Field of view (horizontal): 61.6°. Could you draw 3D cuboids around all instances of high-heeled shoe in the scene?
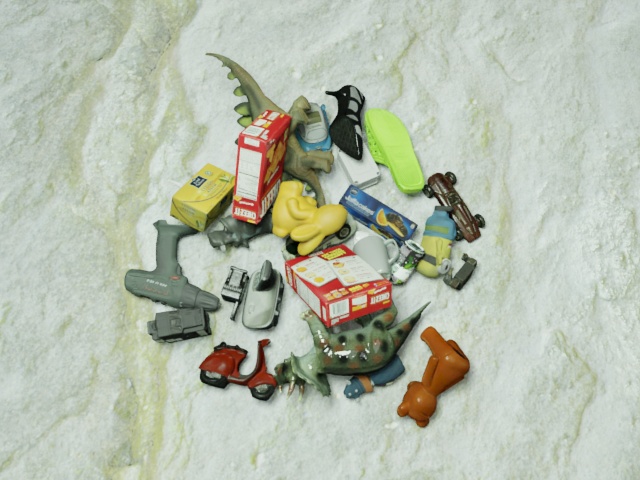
[{"bbox_3d":[0.094,-0.306,1.412,0.145,0.086,0.249,-1,64,-43],"label":"high-heeled shoe"}]

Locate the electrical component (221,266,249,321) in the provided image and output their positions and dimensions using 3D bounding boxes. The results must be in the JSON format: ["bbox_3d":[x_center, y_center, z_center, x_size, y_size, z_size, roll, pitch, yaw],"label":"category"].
[{"bbox_3d":[-0.207,0.128,1.276,0.048,0.075,0.119,17,75,1],"label":"electrical component"}]

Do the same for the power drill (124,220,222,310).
[{"bbox_3d":[-0.340,0.060,1.293,0.232,0.086,0.207,6,79,-1],"label":"power drill"}]

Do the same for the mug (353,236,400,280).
[{"bbox_3d":[0.143,0.050,1.294,0.110,0.080,0.107,-22,50,8],"label":"mug"}]

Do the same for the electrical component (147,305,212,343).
[{"bbox_3d":[-0.321,0.195,1.225,0.134,0.115,0.058,-9,71,-8],"label":"electrical component"}]

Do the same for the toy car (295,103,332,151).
[{"bbox_3d":[-0.026,-0.299,1.407,0.109,0.103,0.161,-14,72,-7],"label":"toy car"}]

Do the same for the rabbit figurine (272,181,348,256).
[{"bbox_3d":[-0.024,-0.053,1.260,0.173,0.121,0.162,9,56,23],"label":"rabbit figurine"}]

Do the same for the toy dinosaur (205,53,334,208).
[{"bbox_3d":[-0.110,-0.267,1.322,0.199,0.105,0.470,-23,104,19],"label":"toy dinosaur"}]

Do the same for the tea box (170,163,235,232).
[{"bbox_3d":[-0.278,-0.106,1.310,0.098,0.068,0.170,25,43,3],"label":"tea box"}]

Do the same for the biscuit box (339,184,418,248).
[{"bbox_3d":[0.144,-0.059,1.362,0.203,0.059,0.063,32,73,7],"label":"biscuit box"}]

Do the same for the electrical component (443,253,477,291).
[{"bbox_3d":[0.348,0.079,1.322,0.045,0.078,0.102,37,76,20],"label":"electrical component"}]

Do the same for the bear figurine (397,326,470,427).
[{"bbox_3d":[0.250,0.319,1.234,0.120,0.132,0.196,31,104,-28],"label":"bear figurine"}]

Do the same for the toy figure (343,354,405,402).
[{"bbox_3d":[0.122,0.319,1.243,0.154,0.057,0.064,-26,69,-6],"label":"toy figure"}]

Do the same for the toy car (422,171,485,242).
[{"bbox_3d":[0.348,-0.089,1.389,0.089,0.053,0.202,-26,75,-14],"label":"toy car"}]

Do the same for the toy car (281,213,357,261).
[{"bbox_3d":[-0.003,-0.004,1.332,0.202,0.056,0.074,-32,49,-11],"label":"toy car"}]

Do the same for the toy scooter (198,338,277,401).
[{"bbox_3d":[-0.178,0.279,1.224,0.184,0.075,0.135,13,69,6],"label":"toy scooter"}]

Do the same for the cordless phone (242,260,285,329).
[{"bbox_3d":[-0.126,0.125,1.223,0.089,0.184,0.146,12,72,-5],"label":"cordless phone"}]

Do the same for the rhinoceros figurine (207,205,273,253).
[{"bbox_3d":[-0.183,-0.034,1.316,0.190,0.112,0.073,-19,45,-24],"label":"rhinoceros figurine"}]

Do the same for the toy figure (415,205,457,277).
[{"bbox_3d":[0.288,0.004,1.331,0.082,0.089,0.180,13,83,-45],"label":"toy figure"}]

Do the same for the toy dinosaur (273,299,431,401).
[{"bbox_3d":[0.081,0.244,1.209,0.405,0.131,0.192,-11,62,-2],"label":"toy dinosaur"}]
